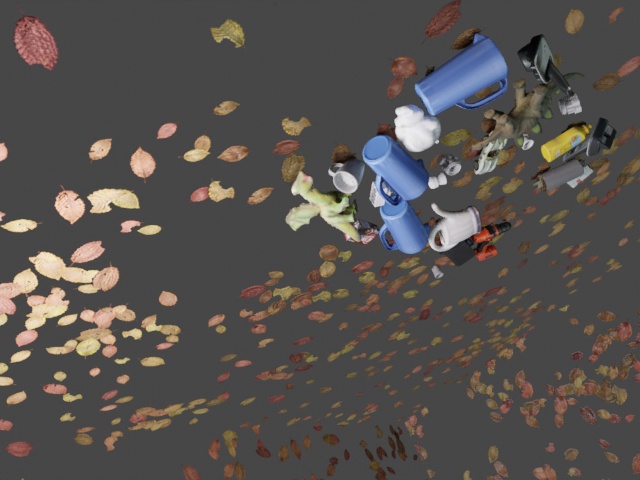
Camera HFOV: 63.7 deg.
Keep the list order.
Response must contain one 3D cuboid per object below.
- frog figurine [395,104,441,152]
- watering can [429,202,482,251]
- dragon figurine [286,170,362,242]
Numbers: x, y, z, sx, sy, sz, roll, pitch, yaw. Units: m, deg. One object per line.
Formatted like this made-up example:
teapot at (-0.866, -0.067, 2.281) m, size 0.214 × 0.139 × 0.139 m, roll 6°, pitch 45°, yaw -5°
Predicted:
frog figurine at (0.295, -0.346, 1.565) m, size 0.137 × 0.125 × 0.157 m, roll -12°, pitch 158°, yaw 14°
watering can at (0.534, -0.069, 2.043) m, size 0.225 × 0.106 × 0.340 m, roll -24°, pitch 145°, yaw -4°
dragon figurine at (0.005, -0.088, 1.749) m, size 0.242 × 0.125 × 0.401 m, roll -9°, pitch 141°, yaw 7°
